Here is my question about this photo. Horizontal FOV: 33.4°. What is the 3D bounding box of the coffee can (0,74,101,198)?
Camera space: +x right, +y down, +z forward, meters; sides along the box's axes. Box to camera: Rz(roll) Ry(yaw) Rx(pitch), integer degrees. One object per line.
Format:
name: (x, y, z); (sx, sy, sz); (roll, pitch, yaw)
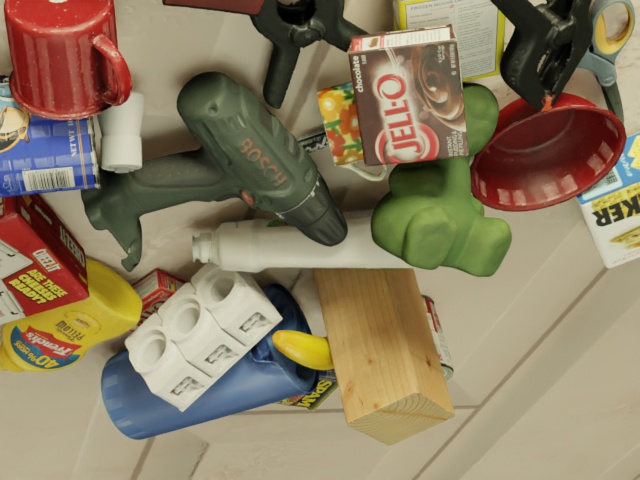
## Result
coffee can: (-0.258, -0.086, 0.884); (0.140, 0.103, 0.103); (-6, 146, -11)

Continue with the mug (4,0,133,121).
mug: (-0.189, -0.146, 0.817); (0.093, 0.117, 0.081); (-38, 152, -31)

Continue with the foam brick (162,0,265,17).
foam brick: (-0.079, -0.210, 0.810); (0.078, 0.053, 0.051); (1, 144, -23)

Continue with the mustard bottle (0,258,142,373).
mustard bottle: (-0.292, 0.097, 1.175); (0.192, 0.058, 0.096); (-32, 126, 28)

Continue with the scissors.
scissors: (0.257, -0.160, 1.028); (0.096, 0.016, 0.202); (-12, 146, 1)

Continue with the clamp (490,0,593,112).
clamp: (0.189, -0.183, 0.902); (0.164, 0.036, 0.210); (-26, 148, -22)

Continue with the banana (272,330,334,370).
banana: (0.001, 0.119, 1.217); (0.037, 0.070, 0.197); (-55, 169, 12)

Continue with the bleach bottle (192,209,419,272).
bleach bottle: (-0.007, 0.001, 1.121); (0.250, 0.068, 0.102); (-3, -174, -4)

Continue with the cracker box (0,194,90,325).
cracker box: (-0.357, 0.023, 1.039); (0.214, 0.072, 0.164); (-17, 147, 5)

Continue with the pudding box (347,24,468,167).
pudding box: (0.075, -0.120, 0.898); (0.090, 0.039, 0.113); (-6, 122, 8)

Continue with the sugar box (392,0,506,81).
sugar box: (0.107, -0.204, 0.888); (0.093, 0.048, 0.176); (-11, 143, -1)

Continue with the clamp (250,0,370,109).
clamp: (-0.020, -0.174, 0.895); (0.120, 0.039, 0.171); (-28, 141, 12)

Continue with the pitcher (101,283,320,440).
pitcher: (-0.128, 0.151, 1.266); (0.243, 0.145, 0.149); (-21, 133, 18)

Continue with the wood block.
wood block: (0.068, 0.107, 1.182); (0.090, 0.206, 0.090); (-29, 143, 21)

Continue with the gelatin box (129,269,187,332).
gelatin box: (-0.186, 0.075, 1.207); (0.089, 0.030, 0.073); (-32, 142, 26)

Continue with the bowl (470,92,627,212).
bowl: (0.220, -0.098, 1.070); (0.162, 0.055, 0.162); (-9, 146, -6)

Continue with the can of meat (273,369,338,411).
can of meat: (-0.030, 0.175, 1.383); (0.083, 0.057, 0.102); (11, 139, -28)

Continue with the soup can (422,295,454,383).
soup can: (0.121, 0.128, 1.324); (0.068, 0.102, 0.068); (-9, 146, -6)

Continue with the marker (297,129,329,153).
marker: (-0.001, -0.096, 1.030); (0.121, 0.020, 0.020); (-18, 146, 7)
